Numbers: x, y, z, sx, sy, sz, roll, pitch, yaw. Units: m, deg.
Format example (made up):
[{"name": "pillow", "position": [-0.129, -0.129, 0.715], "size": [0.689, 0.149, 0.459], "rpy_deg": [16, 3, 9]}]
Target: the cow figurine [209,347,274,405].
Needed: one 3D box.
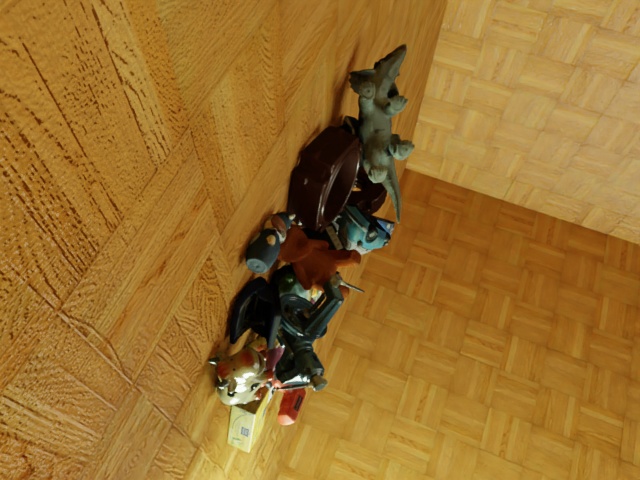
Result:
[{"name": "cow figurine", "position": [-0.161, 0.267, 1.061], "size": [0.127, 0.085, 0.194], "rpy_deg": [-11, 151, -30]}]

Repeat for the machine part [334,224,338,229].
[{"name": "machine part", "position": [-0.003, -0.004, 1.438], "size": [0.243, 0.079, 0.079], "rpy_deg": [-58, 164, -47]}]

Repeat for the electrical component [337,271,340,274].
[{"name": "electrical component", "position": [-0.001, 0.079, 1.487], "size": [0.048, 0.119, 0.074], "rpy_deg": [-5, 112, -79]}]

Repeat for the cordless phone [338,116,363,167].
[{"name": "cordless phone", "position": [0.047, -0.218, 1.345], "size": [0.184, 0.089, 0.146], "rpy_deg": [-40, 152, -48]}]

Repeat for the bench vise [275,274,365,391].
[{"name": "bench vise", "position": [-0.019, 0.175, 1.084], "size": [0.240, 0.129, 0.224], "rpy_deg": [-54, -145, 24]}]

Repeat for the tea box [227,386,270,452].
[{"name": "tea box", "position": [-0.183, 0.449, 1.378], "size": [0.098, 0.068, 0.169], "rpy_deg": [-58, 163, -50]}]

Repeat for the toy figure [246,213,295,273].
[{"name": "toy figure", "position": [-0.092, -0.005, 1.015], "size": [0.057, 0.064, 0.154], "rpy_deg": [53, 39, -27]}]

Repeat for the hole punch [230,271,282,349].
[{"name": "hole punch", "position": [-0.130, 0.142, 1.073], "size": [0.116, 0.092, 0.142], "rpy_deg": [-100, -162, -57]}]

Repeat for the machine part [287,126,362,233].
[{"name": "machine part", "position": [0.014, -0.132, 1.195], "size": [0.201, 0.087, 0.201], "rpy_deg": [-50, 158, -43]}]

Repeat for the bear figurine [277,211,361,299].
[{"name": "bear figurine", "position": [-0.019, 0.030, 1.133], "size": [0.195, 0.132, 0.120], "rpy_deg": [48, 58, -46]}]

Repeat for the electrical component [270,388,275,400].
[{"name": "electrical component", "position": [-0.149, 0.421, 1.573], "size": [0.102, 0.045, 0.078], "rpy_deg": [88, 26, -65]}]

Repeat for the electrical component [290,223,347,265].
[{"name": "electrical component", "position": [-0.012, 0.025, 1.285], "size": [0.058, 0.134, 0.115], "rpy_deg": [90, -21, -55]}]

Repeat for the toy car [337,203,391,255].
[{"name": "toy car", "position": [0.096, -0.015, 1.328], "size": [0.103, 0.109, 0.161], "rpy_deg": [-45, 148, 13]}]

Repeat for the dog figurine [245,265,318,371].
[{"name": "dog figurine", "position": [-0.096, 0.187, 1.240], "size": [0.191, 0.109, 0.219], "rpy_deg": [97, 19, -55]}]

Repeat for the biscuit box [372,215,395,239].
[{"name": "biscuit box", "position": [0.124, -0.055, 1.647], "size": [0.063, 0.203, 0.059], "rpy_deg": [-26, 133, -74]}]

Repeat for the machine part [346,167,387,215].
[{"name": "machine part", "position": [0.092, -0.136, 1.425], "size": [0.056, 0.179, 0.179], "rpy_deg": [94, 19, -47]}]

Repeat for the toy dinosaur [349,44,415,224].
[{"name": "toy dinosaur", "position": [0.140, -0.251, 1.267], "size": [0.192, 0.131, 0.404], "rpy_deg": [-104, -168, -79]}]
